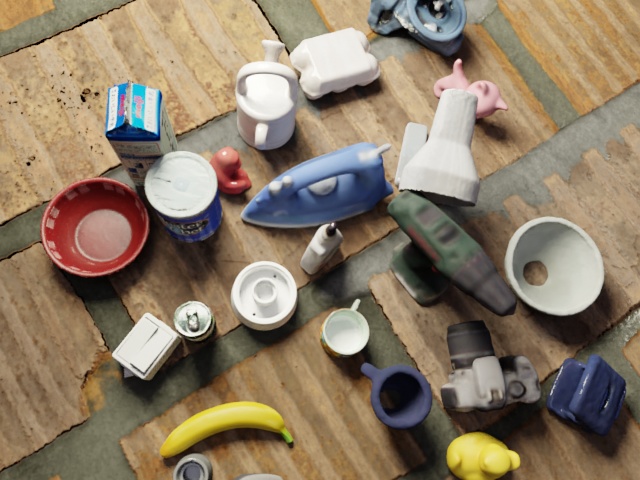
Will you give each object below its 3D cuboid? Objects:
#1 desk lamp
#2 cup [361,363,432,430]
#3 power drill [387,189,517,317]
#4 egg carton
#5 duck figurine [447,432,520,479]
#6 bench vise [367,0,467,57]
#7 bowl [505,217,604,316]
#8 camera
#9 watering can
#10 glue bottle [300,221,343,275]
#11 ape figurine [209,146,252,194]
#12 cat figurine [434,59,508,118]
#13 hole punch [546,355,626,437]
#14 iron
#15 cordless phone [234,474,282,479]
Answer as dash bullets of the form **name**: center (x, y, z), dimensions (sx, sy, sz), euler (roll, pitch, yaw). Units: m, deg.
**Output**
- **desk lamp**: center (0.187, -0.132, 0.917), dimensions (0.118, 0.213, 0.203), euler (13, 74, -3)
- **cup**: center (0.104, 0.231, 0.871), dimensions (0.117, 0.095, 0.092), euler (38, 74, 4)
- **power drill**: center (0.183, 0.034, 0.874), dimensions (0.076, 0.208, 0.229), euler (-37, 82, -14)
- **egg carton**: center (0.027, -0.314, 1.021), dimensions (0.150, 0.069, 0.107), euler (-20, 78, -11)
- **duck figurine**: center (0.250, 0.333, 0.865), dimensions (0.104, 0.086, 0.077), euler (2, 75, -6)
- **bench vise**: center (0.171, -0.418, 0.988), dimensions (0.207, 0.219, 0.121), euler (9, 74, -4)
- **bowl**: center (0.380, 0.050, 0.963), dimensions (0.167, 0.074, 0.167), euler (2, 75, -6)
- **camera**: center (0.261, 0.194, 0.896), dimensions (0.143, 0.100, 0.137), euler (-7, 76, -9)
- **watering can**: center (-0.087, -0.237, 0.922), dimensions (0.101, 0.194, 0.173), euler (-15, 77, -10)
- **glue bottle**: center (0.008, 0.003, 0.880), dimensions (0.037, 0.173, 0.078), euler (39, 74, 5)
- **ape figurine**: center (-0.150, -0.120, 0.936), dimensions (0.076, 0.092, 0.078), euler (2, 75, -6)
- **cat figurine**: center (0.269, -0.260, 1.011), dimensions (0.067, 0.117, 0.128), euler (-28, 80, -13)
- **hole punch**: center (0.435, 0.245, 0.909), dimensions (0.101, 0.091, 0.109), euler (30, 74, 2)
- **iron**: center (-0.005, -0.092, 0.920), dimensions (0.258, 0.141, 0.118), euler (-19, 78, -11)
- **cordless phone**: center (-0.091, 0.393, 0.756), dimensions (0.094, 0.185, 0.147), euler (4, 74, -5)
